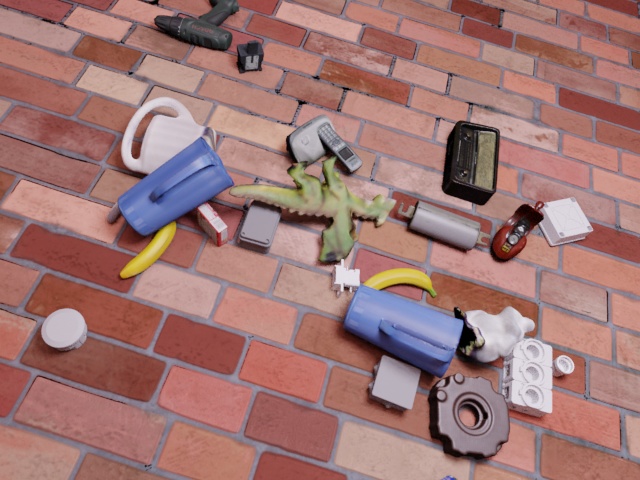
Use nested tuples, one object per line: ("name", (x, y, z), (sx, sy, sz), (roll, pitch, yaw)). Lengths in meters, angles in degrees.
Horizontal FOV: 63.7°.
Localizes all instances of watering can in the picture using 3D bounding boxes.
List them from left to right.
("watering can", (-0.381, -0.187, 1.268), (0.224, 0.352, 0.103), (12, -16, -6))

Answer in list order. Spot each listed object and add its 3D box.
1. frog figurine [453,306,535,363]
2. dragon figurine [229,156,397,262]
("frog figurine", (0.391, 0.207, 1.160), (0.159, 0.121, 0.139), (-1, 13, -18))
("dragon figurine", (0.004, -0.063, 1.242), (0.413, 0.245, 0.120), (-17, -13, -26))
